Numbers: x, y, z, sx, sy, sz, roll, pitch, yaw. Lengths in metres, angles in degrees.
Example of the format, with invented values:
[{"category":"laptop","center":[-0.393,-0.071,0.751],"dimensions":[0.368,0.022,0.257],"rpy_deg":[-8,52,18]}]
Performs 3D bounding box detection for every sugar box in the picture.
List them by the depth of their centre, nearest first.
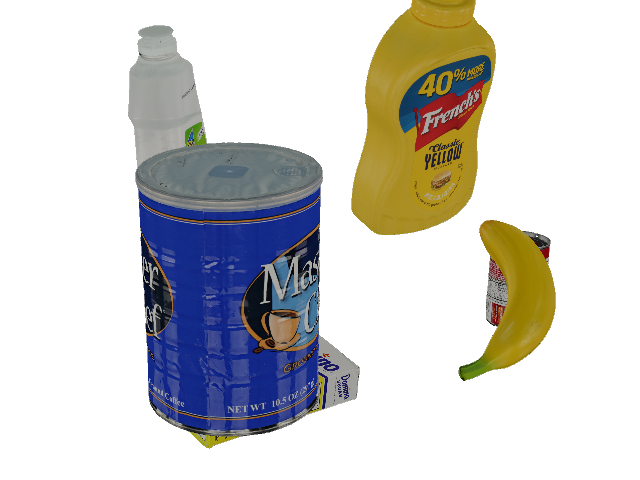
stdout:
[{"category":"sugar box","center":[-0.058,0.141,1.049],"dimensions":[0.175,0.048,0.093],"rpy_deg":[-16,32,-33]}]

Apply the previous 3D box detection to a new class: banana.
[{"category":"banana","center":[0.155,0.039,0.864],"dimensions":[0.070,0.037,0.197],"rpy_deg":[4,35,13]}]

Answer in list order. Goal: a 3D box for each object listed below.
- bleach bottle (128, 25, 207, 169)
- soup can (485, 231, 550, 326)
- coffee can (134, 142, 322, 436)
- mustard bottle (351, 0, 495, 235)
[{"category":"bleach bottle","center":[-0.125,-0.063,0.918],"dimensions":[0.068,0.251,0.102],"rpy_deg":[1,30,6]},{"category":"soup can","center":[0.228,0.047,1.240],"dimensions":[0.068,0.102,0.068],"rpy_deg":[1,17,-1]},{"category":"coffee can","center":[-0.051,0.025,0.611],"dimensions":[0.103,0.140,0.103],"rpy_deg":[0,22,0]},{"category":"mustard bottle","center":[0.074,-0.098,0.730],"dimensions":[0.096,0.192,0.058],"rpy_deg":[-19,44,-27]}]
